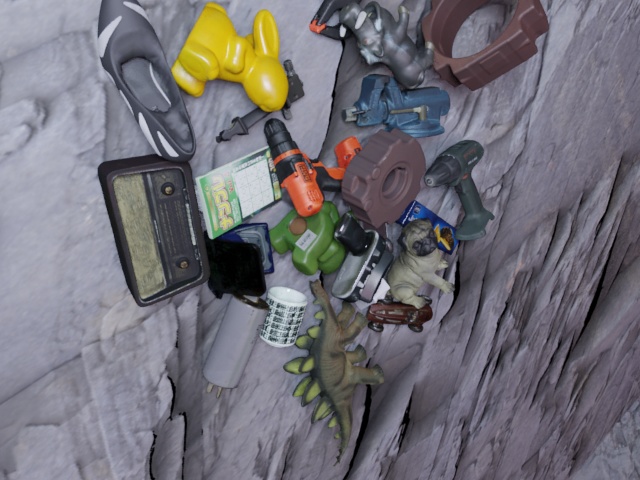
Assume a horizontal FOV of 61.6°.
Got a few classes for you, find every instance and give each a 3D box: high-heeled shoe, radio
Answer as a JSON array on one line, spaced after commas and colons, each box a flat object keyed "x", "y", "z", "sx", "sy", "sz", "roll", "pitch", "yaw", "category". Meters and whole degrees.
[{"x": -0.236, "y": -0.228, "z": 0.742, "sx": 0.086, "sy": 0.145, "sz": 0.248, "roll": -27, "pitch": 125, "yaw": -24, "category": "high-heeled shoe"}, {"x": -0.260, "y": -0.020, "z": 0.860, "sx": 0.131, "sy": 0.073, "sz": 0.229, "roll": -19, "pitch": 120, "yaw": -28, "category": "radio"}]

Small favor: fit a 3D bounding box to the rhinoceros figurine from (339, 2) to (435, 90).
[{"x": 0.113, "y": -0.341, "z": 0.932, "sx": 0.190, "sy": 0.073, "sz": 0.112, "roll": 34, "pitch": 81, "yaw": -29, "category": "rhinoceros figurine"}]

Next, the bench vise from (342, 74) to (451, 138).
[{"x": 0.152, "y": -0.200, "z": 1.047, "sx": 0.224, "sy": 0.129, "sz": 0.240, "roll": -15, "pitch": 114, "yaw": -26, "category": "bench vise"}]

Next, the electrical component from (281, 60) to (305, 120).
[{"x": -0.057, "y": -0.259, "z": 0.934, "sx": 0.063, "sy": 0.021, "sz": 0.093, "roll": -34, "pitch": 125, "yaw": -20, "category": "electrical component"}]

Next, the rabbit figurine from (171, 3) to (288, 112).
[{"x": -0.122, "y": -0.267, "z": 0.821, "sx": 0.173, "sy": 0.122, "sz": 0.162, "roll": 30, "pitch": 63, "yaw": -16, "category": "rabbit figurine"}]

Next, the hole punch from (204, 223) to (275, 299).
[{"x": -0.143, "y": 0.031, "z": 0.960, "sx": 0.092, "sy": 0.116, "sz": 0.142, "roll": -65, "pitch": 154, "yaw": -55, "category": "hole punch"}]

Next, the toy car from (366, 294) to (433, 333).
[{"x": 0.195, "y": 0.176, "z": 1.279, "sx": 0.202, "sy": 0.053, "sz": 0.089, "roll": 8, "pitch": 108, "yaw": -38, "category": "toy car"}]

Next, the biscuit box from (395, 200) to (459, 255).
[{"x": 0.239, "y": -0.033, "z": 1.213, "sx": 0.202, "sy": 0.059, "sz": 0.062, "roll": 27, "pitch": 93, "yaw": -39, "category": "biscuit box"}]

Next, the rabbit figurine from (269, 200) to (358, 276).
[{"x": -0.002, "y": -0.003, "z": 1.046, "sx": 0.159, "sy": 0.121, "sz": 0.170, "roll": -58, "pitch": 148, "yaw": -9, "category": "rabbit figurine"}]

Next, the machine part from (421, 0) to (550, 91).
[{"x": 0.300, "y": -0.394, "z": 0.991, "sx": 0.201, "sy": 0.201, "sz": 0.087, "roll": -28, "pitch": 149, "yaw": 34, "category": "machine part"}]

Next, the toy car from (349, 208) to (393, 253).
[{"x": 0.105, "y": -0.031, "z": 1.126, "sx": 0.073, "sy": 0.056, "sz": 0.201, "roll": -20, "pitch": 119, "yaw": -20, "category": "toy car"}]

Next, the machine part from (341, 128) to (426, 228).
[{"x": 0.119, "y": -0.108, "z": 0.957, "sx": 0.179, "sy": 0.056, "sz": 0.179, "roll": -28, "pitch": 134, "yaw": -34, "category": "machine part"}]

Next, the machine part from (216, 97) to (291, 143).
[{"x": -0.108, "y": -0.202, "z": 0.886, "sx": 0.139, "sy": 0.084, "sz": 0.039, "roll": -36, "pitch": 100, "yaw": -13, "category": "machine part"}]

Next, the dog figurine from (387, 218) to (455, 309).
[{"x": 0.189, "y": 0.044, "z": 1.167, "sx": 0.172, "sy": 0.121, "sz": 0.190, "roll": -30, "pitch": 129, "yaw": 11, "category": "dog figurine"}]

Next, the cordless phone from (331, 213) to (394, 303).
[{"x": 0.056, "y": 0.035, "z": 0.986, "sx": 0.146, "sy": 0.089, "sz": 0.184, "roll": -62, "pitch": 153, "yaw": -7, "category": "cordless phone"}]

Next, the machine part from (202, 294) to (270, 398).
[{"x": -0.159, "y": 0.189, "z": 1.018, "sx": 0.079, "sy": 0.079, "sz": 0.243, "roll": 18, "pitch": 99, "yaw": -39, "category": "machine part"}]

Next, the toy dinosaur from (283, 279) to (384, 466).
[{"x": 0.032, "y": 0.300, "z": 1.190, "sx": 0.198, "sy": 0.105, "sz": 0.470, "roll": -23, "pitch": 112, "yaw": -17, "category": "toy dinosaur"}]

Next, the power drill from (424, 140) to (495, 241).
[{"x": 0.304, "y": -0.103, "z": 1.171, "sx": 0.232, "sy": 0.086, "sz": 0.207, "roll": -46, "pitch": 116, "yaw": -42, "category": "power drill"}]
